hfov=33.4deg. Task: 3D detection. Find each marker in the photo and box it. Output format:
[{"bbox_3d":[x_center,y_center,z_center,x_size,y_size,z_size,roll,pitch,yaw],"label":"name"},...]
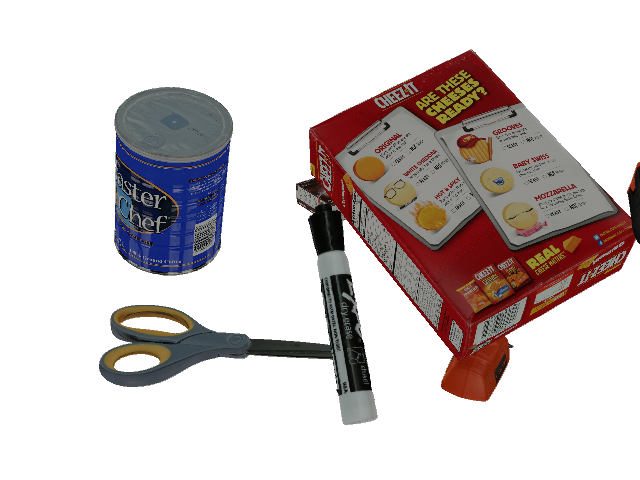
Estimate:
[{"bbox_3d":[0.011,0.038,0.579,0.020,0.121,0.020,-9,-15,-3],"label":"marker"}]

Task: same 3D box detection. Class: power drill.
[{"bbox_3d":[0.166,0.065,1.073,0.057,0.188,0.184,17,29,19],"label":"power drill"}]

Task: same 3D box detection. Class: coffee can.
[{"bbox_3d":[-0.136,-0.053,0.973,0.102,0.140,0.103,6,42,-5],"label":"coffee can"}]

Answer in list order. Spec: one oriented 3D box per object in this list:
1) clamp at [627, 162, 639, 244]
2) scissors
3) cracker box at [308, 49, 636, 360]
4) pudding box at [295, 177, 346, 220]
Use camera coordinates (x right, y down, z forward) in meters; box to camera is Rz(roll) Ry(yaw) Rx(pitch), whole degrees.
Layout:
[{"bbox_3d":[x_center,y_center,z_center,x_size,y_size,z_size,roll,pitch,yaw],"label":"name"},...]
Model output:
[{"bbox_3d":[0.270,0.008,0.696,0.120,0.039,0.171,-4,46,-22],"label":"clamp"},{"bbox_3d":[-0.078,0.089,0.800,0.202,0.016,0.096,12,37,21],"label":"scissors"},{"bbox_3d":[0.115,-0.032,0.843,0.164,0.214,0.072,-28,-29,-18],"label":"cracker box"},{"bbox_3d":[0.033,-0.070,1.621,0.113,0.039,0.090,-22,35,-30],"label":"pudding box"}]
